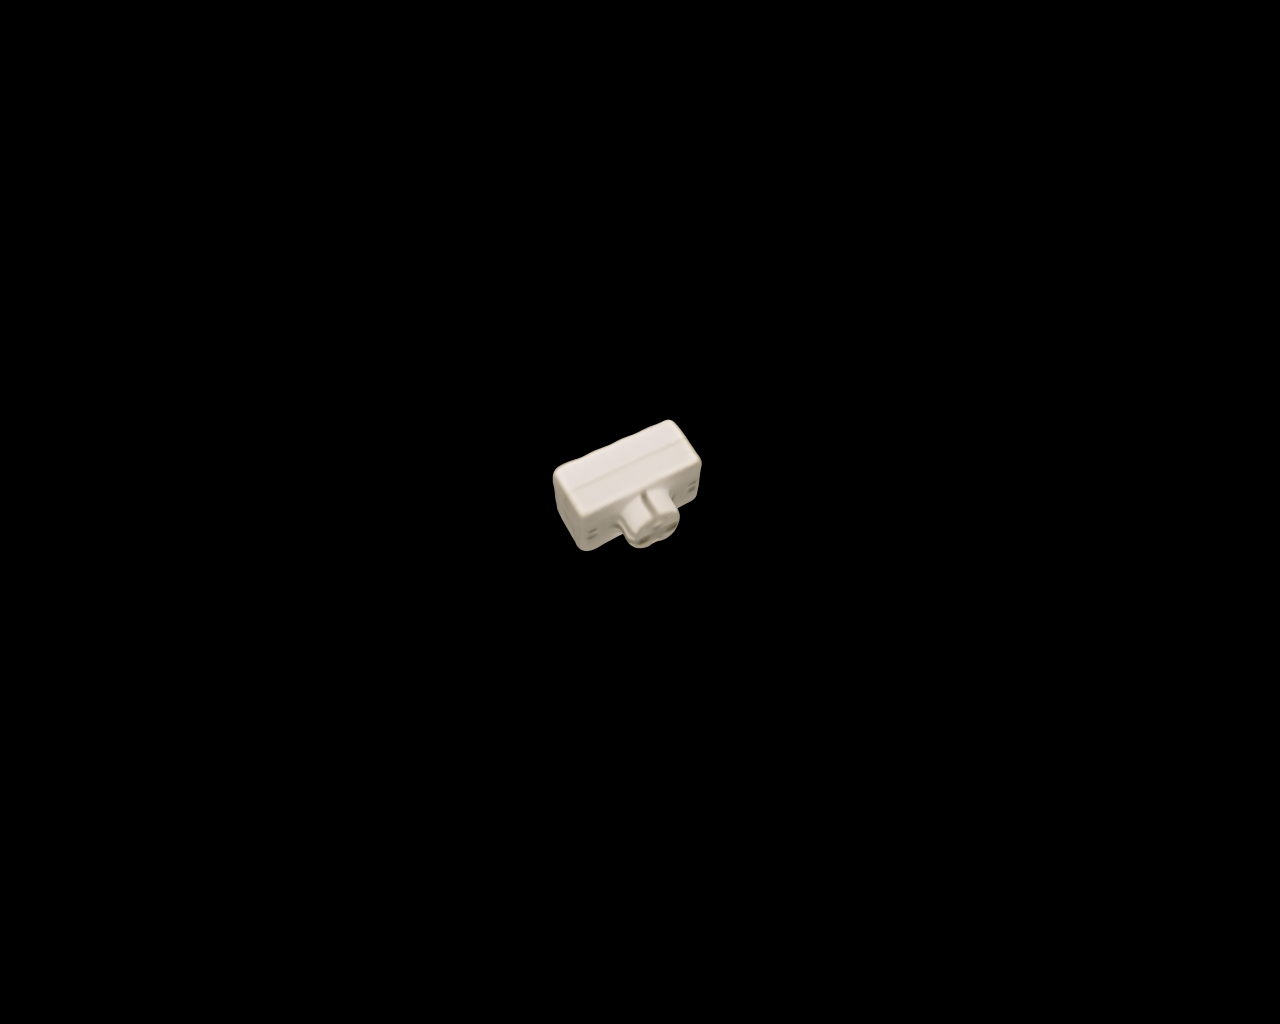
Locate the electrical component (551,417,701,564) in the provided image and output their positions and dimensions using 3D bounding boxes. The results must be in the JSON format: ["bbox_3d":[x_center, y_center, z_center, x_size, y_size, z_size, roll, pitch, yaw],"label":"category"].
[{"bbox_3d":[0.001,-0.003,0.650,0.083,0.076,0.047,-25,-27,-14],"label":"electrical component"}]
